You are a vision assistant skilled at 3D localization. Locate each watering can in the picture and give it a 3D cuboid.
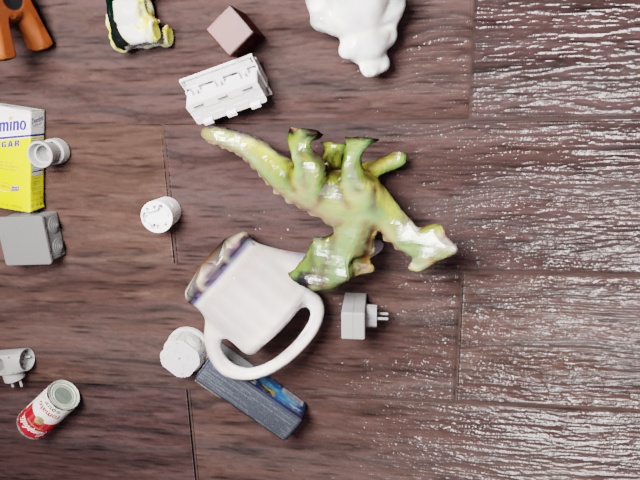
[{"bbox_3d":[-0.077,0.072,0.863,0.224,0.104,0.347,42,92,-4],"label":"watering can"}]

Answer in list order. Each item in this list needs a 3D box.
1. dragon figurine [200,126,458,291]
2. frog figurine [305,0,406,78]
[{"bbox_3d":[0.002,-0.040,0.785,0.410,0.122,0.242,8,93,12],"label":"dragon figurine"},{"bbox_3d":[0.052,-0.315,0.732,0.137,0.123,0.159,-8,93,-10],"label":"frog figurine"}]
